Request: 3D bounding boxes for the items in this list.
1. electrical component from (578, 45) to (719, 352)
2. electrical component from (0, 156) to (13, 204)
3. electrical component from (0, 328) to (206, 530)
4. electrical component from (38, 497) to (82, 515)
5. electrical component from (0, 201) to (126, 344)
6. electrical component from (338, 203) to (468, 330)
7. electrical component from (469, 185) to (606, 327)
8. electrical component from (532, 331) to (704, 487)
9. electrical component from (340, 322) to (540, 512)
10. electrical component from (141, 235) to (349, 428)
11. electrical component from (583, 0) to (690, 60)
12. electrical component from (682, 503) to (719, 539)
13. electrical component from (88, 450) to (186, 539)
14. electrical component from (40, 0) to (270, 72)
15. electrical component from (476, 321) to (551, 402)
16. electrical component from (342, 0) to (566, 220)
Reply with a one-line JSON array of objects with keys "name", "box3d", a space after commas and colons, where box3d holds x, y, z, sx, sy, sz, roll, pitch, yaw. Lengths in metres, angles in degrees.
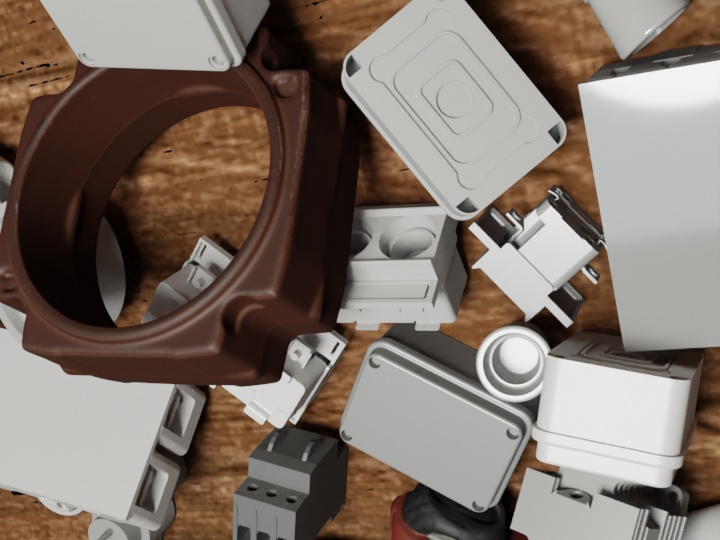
[{"name": "electrical component", "box3d": [0.178, -0.039, 0.574, 0.089, 0.062, 0.150, -6, 107, 26]}, {"name": "electrical component", "box3d": [-0.292, -0.049, 0.761, 0.064, 0.099, 0.099, 27, 119, 5]}, {"name": "electrical component", "box3d": [-0.217, 0.112, 0.777, 0.186, 0.060, 0.105, 10, 70, 20]}, {"name": "electrical component", "box3d": [-0.221, 0.154, 0.836, 0.055, 0.047, 0.055, 9, 113, 21]}, {"name": "electrical component", "box3d": [-0.209, -0.001, 0.757, 0.108, 0.060, 0.108, 14, 111, 39]}, {"name": "electrical component", "box3d": [0.000, 0.000, 0.664, 0.121, 0.078, 0.063, -1, 139, 24]}, {"name": "electrical component", "box3d": [0.107, -0.012, 0.629, 0.081, 0.042, 0.064, 45, 117, 1]}, {"name": "electrical component", "box3d": [0.146, 0.074, 0.599, 0.078, 0.113, 0.057, 9, 98, 21]}, {"name": "electrical component", "box3d": [0.052, 0.091, 0.685, 0.113, 0.057, 0.078, 26, 118, 13]}, {"name": "electrical component", "box3d": [-0.080, 0.046, 0.722, 0.121, 0.063, 0.078, 36, 120, 7]}, {"name": "electrical component", "box3d": [0.134, -0.149, 0.564, 0.065, 0.044, 0.044, 50, 121, 4]}, {"name": "electrical component", "box3d": [0.201, 0.166, 0.658, 0.065, 0.044, 0.044, -14, 104, 33]}, {"name": "electrical component", "box3d": [-0.182, 0.196, 0.820, 0.052, 0.074, 0.138, 25, 118, 13]}, {"name": "electrical component", "box3d": [-0.120, -0.164, 0.574, 0.109, 0.056, 0.108, 7, 146, 26]}, {"name": "electrical component", "box3d": [0.095, 0.051, 0.645, 0.044, 0.065, 0.044, 1, 95, 12]}, {"name": "electrical component", "box3d": [0.051, -0.091, 0.599, 0.078, 0.057, 0.113, -40, 91, 2]}]
